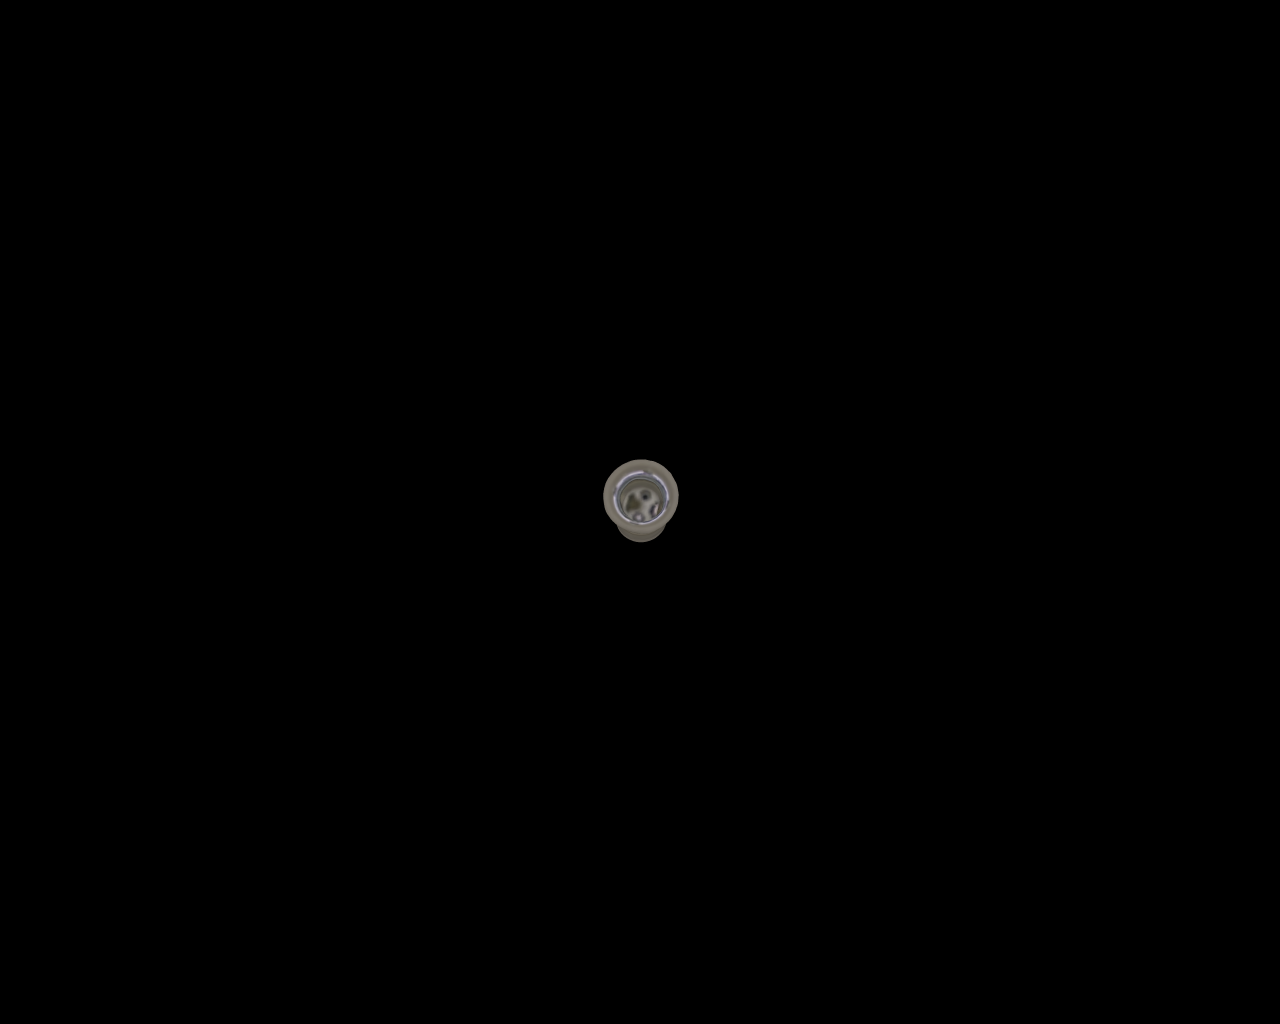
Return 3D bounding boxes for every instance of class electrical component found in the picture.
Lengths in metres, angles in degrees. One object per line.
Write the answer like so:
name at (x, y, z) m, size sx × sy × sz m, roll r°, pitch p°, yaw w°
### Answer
electrical component at (0.001, -0.003, 0.650) m, size 0.044 × 0.044 × 0.065 m, roll 0°, pitch -13°, yaw 0°
